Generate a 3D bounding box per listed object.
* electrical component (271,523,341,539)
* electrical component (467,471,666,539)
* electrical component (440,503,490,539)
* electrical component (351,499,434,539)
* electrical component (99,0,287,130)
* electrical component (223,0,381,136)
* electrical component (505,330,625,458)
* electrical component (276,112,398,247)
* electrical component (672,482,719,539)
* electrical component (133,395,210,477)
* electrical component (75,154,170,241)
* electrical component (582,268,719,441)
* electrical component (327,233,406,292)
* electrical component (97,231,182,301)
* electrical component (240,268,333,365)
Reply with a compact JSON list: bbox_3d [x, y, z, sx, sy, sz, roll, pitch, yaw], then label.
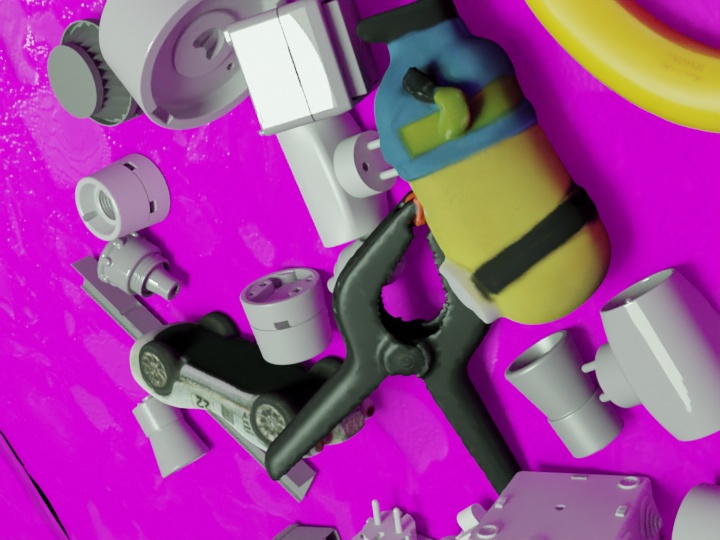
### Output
[{"bbox_3d":[-0.050,0.268,0.821,0.056,0.109,0.108,-9,106,40],"label":"electrical component"},{"bbox_3d":[0.117,0.155,0.610,0.100,0.100,0.048,-4,107,31],"label":"electrical component"},{"bbox_3d":[0.077,0.192,0.708,0.066,0.048,0.055,52,129,6],"label":"electrical component"},{"bbox_3d":[0.023,0.196,0.758,0.066,0.047,0.076,12,121,38],"label":"electrical component"},{"bbox_3d":[-0.103,-0.144,0.637,0.060,0.108,0.108,44,136,23],"label":"electrical component"},{"bbox_3d":[-0.024,-0.119,0.596,0.061,0.096,0.061,-14,105,17],"label":"electrical component"},{"bbox_3d":[0.118,0.072,0.606,0.065,0.044,0.044,54,137,-3],"label":"electrical component"},{"bbox_3d":[-0.004,-0.060,0.638,0.079,0.043,0.077,-13,104,45],"label":"electrical component"},{"bbox_3d":[0.197,0.141,0.564,0.047,0.055,0.055,10,120,43],"label":"electrical component"},{"bbox_3d":[-0.160,0.133,0.894,0.044,0.044,0.065,-37,82,47],"label":"electrical component"},{"bbox_3d":[-0.177,-0.053,0.797,0.055,0.047,0.055,22,126,33],"label":"electrical component"},{"bbox_3d":[0.150,0.049,0.559,0.079,0.044,0.077,-30,92,47],"label":"electrical component"},{"bbox_3d":[0.000,0.000,0.676,0.061,0.035,0.035,-33,90,50],"label":"electrical component"},{"bbox_3d":[-0.165,0.001,0.821,0.062,0.048,0.048,31,131,17],"label":"electrical component"},{"bbox_3d":[-0.048,0.031,0.723,0.055,0.055,0.047,5,120,40],"label":"electrical component"}]
